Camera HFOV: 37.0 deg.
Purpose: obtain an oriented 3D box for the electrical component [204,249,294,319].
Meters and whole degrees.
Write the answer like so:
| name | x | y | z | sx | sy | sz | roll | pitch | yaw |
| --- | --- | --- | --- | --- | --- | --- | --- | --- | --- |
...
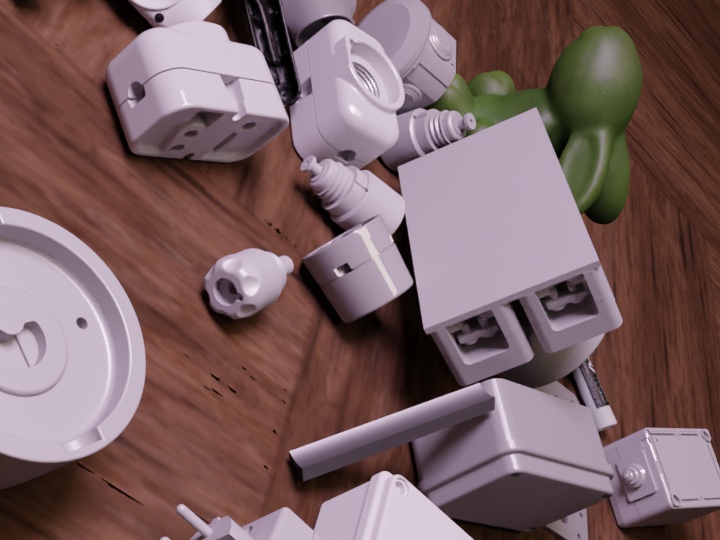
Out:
| name | x | y | z | sx | sy | sz | roll | pitch | yaw |
| --- | --- | --- | --- | --- | --- | --- | --- | --- | --- |
| electrical component | -0.057 | 0.004 | 0.596 | 0.035 | 0.035 | 0.061 | 60 | 31 | 2 |

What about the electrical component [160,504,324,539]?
| name | x | y | z | sx | sy | sz | roll | pitch | yaw |
| --- | --- | --- | --- | --- | --- | --- | --- | --- | --- |
| electrical component | -0.058 | 0.136 | 0.479 | 0.076 | 0.047 | 0.065 | 46 | 36 | -17 |

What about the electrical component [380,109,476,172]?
| name | x | y | z | sx | sy | sz | roll | pitch | yaw |
| --- | --- | --- | --- | --- | --- | --- | --- | --- | --- |
| electrical component | 0.048 | -0.097 | 0.777 | 0.040 | 0.078 | 0.040 | 19 | 65 | -48 |

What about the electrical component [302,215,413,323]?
| name | x | y | z | sx | sy | sz | roll | pitch | yaw |
| --- | --- | --- | --- | --- | --- | --- | --- | --- | --- |
| electrical component | 0.000 | 0.000 | 0.656 | 0.047 | 0.055 | 0.055 | 60 | 34 | -5 |

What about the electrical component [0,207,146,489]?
| name | x | y | z | sx | sy | sz | roll | pitch | yaw |
| --- | --- | --- | --- | --- | --- | --- | --- | --- | --- |
| electrical component | -0.148 | 0.036 | 0.432 | 0.108 | 0.060 | 0.108 | 32 | 42 | -34 |

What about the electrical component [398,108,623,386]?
| name | x | y | z | sx | sy | sz | roll | pitch | yaw |
| --- | --- | --- | --- | --- | --- | --- | --- | --- | --- |
| electrical component | 0.092 | -0.018 | 0.695 | 0.186 | 0.105 | 0.060 | -95 | 159 | -55 |

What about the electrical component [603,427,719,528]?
| name | x | y | z | sx | sy | sz | roll | pitch | yaw |
| --- | --- | --- | --- | --- | --- | --- | --- | --- | --- |
| electrical component | 0.223 | 0.158 | 0.813 | 0.096 | 0.061 | 0.061 | 8 | 58 | -39 |

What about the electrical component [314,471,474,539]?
| name | x | y | z | sx | sy | sz | roll | pitch | yaw |
| --- | --- | --- | --- | --- | --- | --- | --- | --- | --- |
| electrical component | 0.022 | 0.178 | 0.540 | 0.109 | 0.056 | 0.108 | 44 | 36 | -20 |

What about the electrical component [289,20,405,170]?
| name | x | y | z | sx | sy | sz | roll | pitch | yaw |
| --- | --- | --- | --- | --- | --- | --- | --- | --- | --- |
| electrical component | -0.010 | -0.118 | 0.731 | 0.054 | 0.059 | 0.095 | 23 | 47 | -41 |

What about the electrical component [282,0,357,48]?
| name | x | y | z | sx | sy | sz | roll | pitch | yaw |
| --- | --- | --- | --- | --- | --- | --- | --- | --- | --- |
| electrical component | -0.029 | -0.199 | 0.786 | 0.079 | 0.043 | 0.077 | 11 | 55 | -58 |

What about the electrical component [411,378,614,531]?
| name | x | y | z | sx | sy | sz | roll | pitch | yaw |
| --- | --- | --- | --- | --- | --- | --- | --- | --- | --- |
| electrical component | 0.094 | 0.117 | 0.661 | 0.113 | 0.078 | 0.057 | 21 | 46 | -42 |

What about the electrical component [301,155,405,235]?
| name | x | y | z | sx | sy | sz | roll | pitch | yaw |
| --- | --- | --- | --- | --- | --- | --- | --- | --- | --- |
| electrical component | -0.006 | -0.048 | 0.697 | 0.078 | 0.040 | 0.040 | 36 | 40 | -29 |

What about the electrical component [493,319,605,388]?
| name | x | y | z | sx | sy | sz | roll | pitch | yaw |
| --- | --- | --- | --- | --- | --- | --- | --- | --- | --- |
| electrical component | 0.121 | 0.032 | 0.740 | 0.060 | 0.108 | 0.108 | 46 | 35 | -28 |

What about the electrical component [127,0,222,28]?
| name | x | y | z | sx | sy | sz | roll | pitch | yaw |
| --- | --- | --- | --- | --- | --- | --- | --- | --- | --- |
| electrical component | -0.112 | -0.189 | 0.646 | 0.077 | 0.079 | 0.044 | 46 | -1 | -18 |

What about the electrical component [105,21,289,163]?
| name | x | y | z | sx | sy | sz | roll | pitch | yaw |
| --- | --- | --- | --- | --- | --- | --- | --- | --- | --- |
| electrical component | -0.094 | -0.102 | 0.616 | 0.095 | 0.054 | 0.059 | -2 | 65 | -52 |

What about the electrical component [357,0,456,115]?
| name | x | y | z | sx | sy | sz | roll | pitch | yaw |
| --- | --- | --- | --- | --- | --- | --- | --- | --- | --- |
| electrical component | 0.029 | -0.157 | 0.794 | 0.051 | 0.080 | 0.080 | 32 | 42 | -40 |
